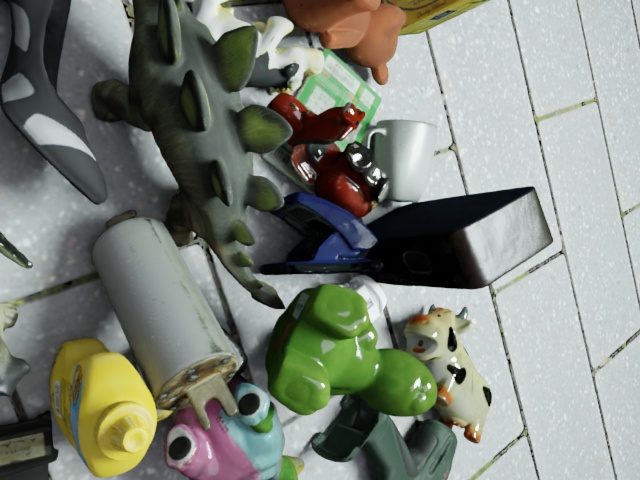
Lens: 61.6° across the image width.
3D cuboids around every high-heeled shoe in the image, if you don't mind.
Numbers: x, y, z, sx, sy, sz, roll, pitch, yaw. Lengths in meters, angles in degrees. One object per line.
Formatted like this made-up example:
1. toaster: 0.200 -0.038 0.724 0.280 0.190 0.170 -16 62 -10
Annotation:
1. high-heeled shoe: -0.224 -0.163 0.483 0.145 0.086 0.248 -38 93 -13

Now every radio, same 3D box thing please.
1. radio: 0.143 0.000 0.652 0.131 0.230 0.073 -28 101 -29

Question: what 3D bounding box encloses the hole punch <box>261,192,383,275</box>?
1. hole punch: -0.001 -0.002 0.618 0.116 0.142 0.092 4 82 -22

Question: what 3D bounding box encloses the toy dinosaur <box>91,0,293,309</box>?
1. toy dinosaur: -0.123 -0.134 0.497 0.105 0.199 0.470 -34 108 -34

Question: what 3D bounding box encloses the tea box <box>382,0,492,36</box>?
1. tea box: 0.162 -0.346 0.714 0.068 0.170 0.098 -18 97 -33

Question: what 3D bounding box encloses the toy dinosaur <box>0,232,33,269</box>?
1. toy dinosaur: -0.365 -0.120 0.325 0.404 0.131 0.192 19 109 -29

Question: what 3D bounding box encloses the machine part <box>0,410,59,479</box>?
1. machine part: -0.272 0.229 0.477 0.084 0.039 0.138 -6 89 -42

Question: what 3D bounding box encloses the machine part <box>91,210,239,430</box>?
1. machine part: -0.144 0.062 0.487 0.079 0.079 0.243 -16 55 -34

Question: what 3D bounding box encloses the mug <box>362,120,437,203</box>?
1. mug: 0.104 -0.104 0.720 0.109 0.081 0.107 -1 96 -38

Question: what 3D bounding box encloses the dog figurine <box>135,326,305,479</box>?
1. dog figurine: -0.089 0.207 0.565 0.108 0.192 0.219 -32 137 -13

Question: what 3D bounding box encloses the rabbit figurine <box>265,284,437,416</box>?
1. rabbit figurine: 0.032 0.135 0.556 0.170 0.159 0.121 29 73 -10

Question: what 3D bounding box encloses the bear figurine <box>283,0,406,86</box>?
1. bear figurine: 0.053 -0.272 0.645 0.195 0.132 0.120 10 72 -46

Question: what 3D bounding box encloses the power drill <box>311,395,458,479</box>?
1. power drill: 0.082 0.306 0.687 0.207 0.086 0.232 50 61 -17

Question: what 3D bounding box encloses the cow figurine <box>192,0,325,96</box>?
1. cow figurine: -0.073 -0.205 0.610 0.167 0.068 0.098 18 84 -29

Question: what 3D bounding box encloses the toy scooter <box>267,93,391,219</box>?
1. toy scooter: 0.022 -0.098 0.612 0.183 0.135 0.075 48 63 -22

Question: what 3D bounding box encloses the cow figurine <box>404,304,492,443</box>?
1. cow figurine: 0.181 0.177 0.754 0.194 0.086 0.127 53 55 -26

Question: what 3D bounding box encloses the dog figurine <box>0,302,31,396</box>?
1. dog figurine: -0.293 0.045 0.377 0.172 0.191 0.121 43 65 -23
